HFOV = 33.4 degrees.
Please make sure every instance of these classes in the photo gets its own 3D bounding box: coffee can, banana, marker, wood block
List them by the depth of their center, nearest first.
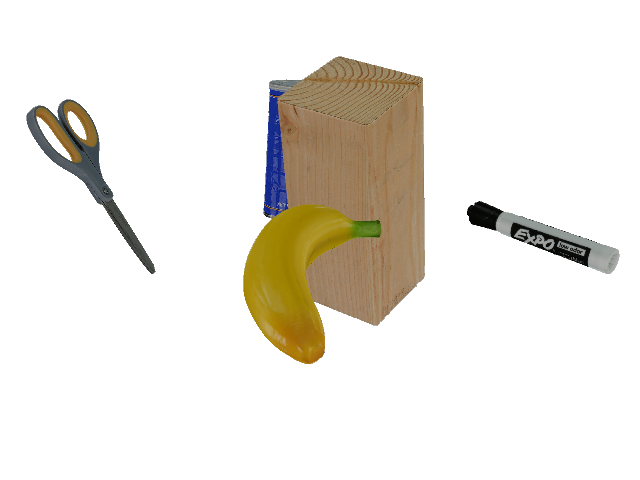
[{"bbox_3d":[-0.012,0.015,0.649,0.070,0.037,0.197,3,24,13],"label":"banana"},{"bbox_3d":[0.160,-0.004,0.783,0.121,0.020,0.020,23,14,35],"label":"marker"},{"bbox_3d":[0.031,-0.041,0.928,0.091,0.206,0.090,20,43,30],"label":"wood block"},{"bbox_3d":[-0.007,-0.095,1.125,0.103,0.140,0.103,3,12,-1],"label":"coffee can"}]

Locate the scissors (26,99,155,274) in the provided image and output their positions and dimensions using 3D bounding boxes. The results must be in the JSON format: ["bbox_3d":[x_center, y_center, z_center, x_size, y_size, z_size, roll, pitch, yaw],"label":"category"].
[{"bbox_3d":[-0.222,-0.064,1.093,0.016,0.201,0.096,-26,27,27],"label":"scissors"}]
